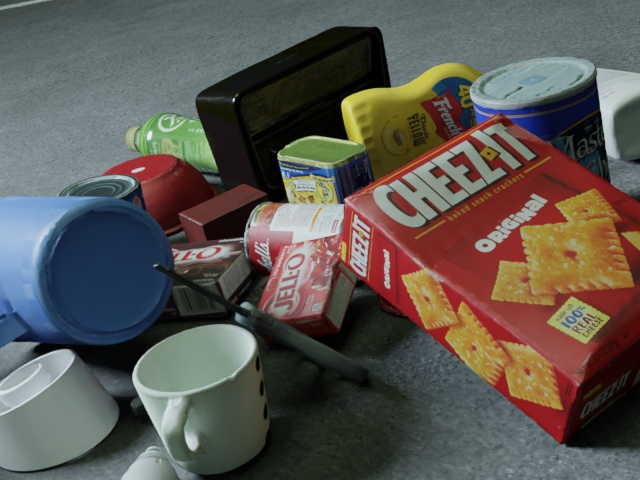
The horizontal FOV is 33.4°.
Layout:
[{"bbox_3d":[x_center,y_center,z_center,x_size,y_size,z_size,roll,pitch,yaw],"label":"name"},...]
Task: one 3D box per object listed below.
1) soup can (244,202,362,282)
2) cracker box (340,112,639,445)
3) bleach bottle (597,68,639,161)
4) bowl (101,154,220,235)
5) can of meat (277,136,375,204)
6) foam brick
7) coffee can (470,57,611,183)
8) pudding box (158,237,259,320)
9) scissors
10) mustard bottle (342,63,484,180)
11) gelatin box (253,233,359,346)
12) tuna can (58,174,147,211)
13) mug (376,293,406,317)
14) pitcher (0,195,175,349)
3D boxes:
[{"bbox_3d":[-0.006,0.001,0.943,0.102,0.068,0.068,3,30,34],"label":"soup can"},{"bbox_3d":[0.143,0.014,0.734,0.164,0.072,0.214,-29,53,-29],"label":"cracker box"},{"bbox_3d":[0.274,-0.147,1.113,0.102,0.068,0.251,-20,22,-12],"label":"bleach bottle"},{"bbox_3d":[-0.195,-0.053,1.186,0.162,0.055,0.162,-12,24,5],"label":"bowl"},{"bbox_3d":[0.010,-0.049,1.023,0.057,0.084,0.102,-31,28,-32],"label":"can of meat"},{"bbox_3d":[-0.087,-0.013,1.041,0.078,0.051,0.053,-26,26,-24],"label":"foam brick"},{"bbox_3d":[0.189,-0.071,0.896,0.103,0.140,0.103,-12,24,5],"label":"coffee can"},{"bbox_3d":[-0.118,0.035,0.968,0.114,0.039,0.090,-4,26,25],"label":"pudding box"},{"bbox_3d":[-0.029,0.062,0.733,0.096,0.201,0.016,25,84,27],"label":"scissors"},{"bbox_3d":[0.124,-0.131,1.113,0.191,0.096,0.058,-20,22,-7],"label":"mustard bottle"},{"bbox_3d":[-0.009,0.039,0.859,0.073,0.030,0.089,-12,42,36],"label":"gelatin box"},{"bbox_3d":[-0.218,-0.035,1.063,0.086,0.034,0.086,-7,24,3],"label":"tuna can"},{"bbox_3d":[0.079,0.001,0.877,0.093,0.081,0.117,-19,24,-9],"label":"mug"},{"bbox_3d":[-0.218,0.032,0.863,0.144,0.149,0.243,7,-4,-30],"label":"pitcher"}]
